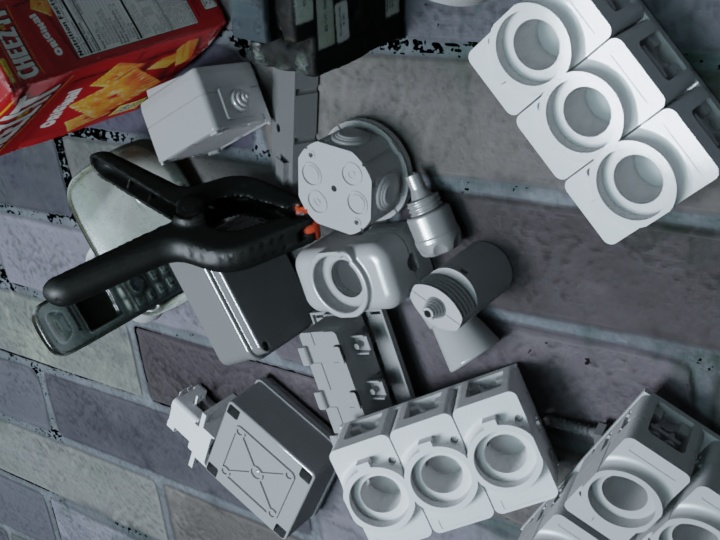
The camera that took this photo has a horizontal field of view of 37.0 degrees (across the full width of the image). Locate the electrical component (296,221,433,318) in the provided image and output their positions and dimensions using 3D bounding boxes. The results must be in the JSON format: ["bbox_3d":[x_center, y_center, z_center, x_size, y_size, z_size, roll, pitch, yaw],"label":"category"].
[{"bbox_3d":[0.000,0.000,0.834,0.095,0.059,0.053,-5,110,41],"label":"electrical component"}]

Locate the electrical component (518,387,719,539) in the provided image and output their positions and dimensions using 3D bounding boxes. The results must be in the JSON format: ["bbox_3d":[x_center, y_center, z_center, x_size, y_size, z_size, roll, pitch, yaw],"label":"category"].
[{"bbox_3d":[0.192,0.185,0.763,0.105,0.060,0.186,33,132,6],"label":"electrical component"}]

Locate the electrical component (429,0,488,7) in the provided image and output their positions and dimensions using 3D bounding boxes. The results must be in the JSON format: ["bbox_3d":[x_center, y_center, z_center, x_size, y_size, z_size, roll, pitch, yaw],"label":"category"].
[{"bbox_3d":[0.050,-0.207,0.647,0.108,0.108,0.060,46,140,10],"label":"electrical component"}]

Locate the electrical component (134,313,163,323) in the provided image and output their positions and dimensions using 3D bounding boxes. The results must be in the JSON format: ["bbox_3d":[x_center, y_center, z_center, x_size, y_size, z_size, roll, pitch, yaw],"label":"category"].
[{"bbox_3d":[-0.199,0.019,1.020,0.045,0.045,0.055,49,135,7],"label":"electrical component"}]

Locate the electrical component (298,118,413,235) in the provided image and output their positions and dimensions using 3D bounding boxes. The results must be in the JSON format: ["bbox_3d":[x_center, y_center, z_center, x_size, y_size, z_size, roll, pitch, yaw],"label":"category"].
[{"bbox_3d":[-0.005,-0.069,0.805,0.080,0.051,0.080,19,124,31],"label":"electrical component"}]

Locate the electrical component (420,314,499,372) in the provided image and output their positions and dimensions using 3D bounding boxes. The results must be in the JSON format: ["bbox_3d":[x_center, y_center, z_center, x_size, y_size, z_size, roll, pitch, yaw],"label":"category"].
[{"bbox_3d":[0.069,0.038,0.811,0.044,0.044,0.065,-40,81,45],"label":"electrical component"}]

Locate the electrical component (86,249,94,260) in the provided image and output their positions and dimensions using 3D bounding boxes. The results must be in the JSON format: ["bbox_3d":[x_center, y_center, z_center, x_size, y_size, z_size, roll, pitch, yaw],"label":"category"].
[{"bbox_3d":[-0.250,0.004,1.055,0.043,0.043,0.062,40,134,16],"label":"electrical component"}]

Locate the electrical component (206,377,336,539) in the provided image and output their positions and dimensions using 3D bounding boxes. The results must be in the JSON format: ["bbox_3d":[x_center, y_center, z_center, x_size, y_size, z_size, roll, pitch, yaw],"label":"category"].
[{"bbox_3d":[-0.079,0.174,0.998,0.109,0.056,0.108,38,132,17],"label":"electrical component"}]

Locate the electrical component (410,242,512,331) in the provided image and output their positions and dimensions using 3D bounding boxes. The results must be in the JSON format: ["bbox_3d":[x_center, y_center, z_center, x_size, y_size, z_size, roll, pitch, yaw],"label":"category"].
[{"bbox_3d":[0.070,0.015,0.768,0.043,0.081,0.043,19,124,31],"label":"electrical component"}]

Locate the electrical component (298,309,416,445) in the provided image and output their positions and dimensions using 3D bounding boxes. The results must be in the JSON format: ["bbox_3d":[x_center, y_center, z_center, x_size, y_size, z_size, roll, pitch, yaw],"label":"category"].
[{"bbox_3d":[0.000,0.093,0.883,0.079,0.063,0.121,-6,109,41],"label":"electrical component"}]

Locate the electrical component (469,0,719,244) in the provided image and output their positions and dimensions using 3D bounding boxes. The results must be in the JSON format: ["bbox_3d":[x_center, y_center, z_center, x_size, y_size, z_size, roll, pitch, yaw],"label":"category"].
[{"bbox_3d":[0.147,-0.102,0.653,0.150,0.062,0.089,54,135,3],"label":"electrical component"}]

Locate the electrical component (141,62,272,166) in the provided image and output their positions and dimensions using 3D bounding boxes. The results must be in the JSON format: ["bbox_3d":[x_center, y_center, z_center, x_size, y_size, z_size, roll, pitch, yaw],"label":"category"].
[{"bbox_3d":[-0.121,-0.130,0.856,0.096,0.062,0.061,-20,89,44],"label":"electrical component"}]

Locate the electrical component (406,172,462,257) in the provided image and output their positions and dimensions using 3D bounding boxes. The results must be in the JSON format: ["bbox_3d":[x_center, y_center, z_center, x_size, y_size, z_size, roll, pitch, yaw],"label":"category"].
[{"bbox_3d":[0.050,-0.042,0.787,0.035,0.035,0.061,-15,101,43],"label":"electrical component"}]

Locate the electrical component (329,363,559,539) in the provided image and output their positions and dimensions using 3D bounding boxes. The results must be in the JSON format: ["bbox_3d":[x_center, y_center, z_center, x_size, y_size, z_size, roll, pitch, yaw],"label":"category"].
[{"bbox_3d":[0.064,0.144,0.812,0.150,0.061,0.089,-21,102,15],"label":"electrical component"}]

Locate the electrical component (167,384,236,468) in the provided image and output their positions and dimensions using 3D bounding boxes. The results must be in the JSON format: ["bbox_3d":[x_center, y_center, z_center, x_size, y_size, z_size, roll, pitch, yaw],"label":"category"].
[{"bbox_3d":[-0.154,0.150,1.058,0.064,0.042,0.081,38,132,22],"label":"electrical component"}]

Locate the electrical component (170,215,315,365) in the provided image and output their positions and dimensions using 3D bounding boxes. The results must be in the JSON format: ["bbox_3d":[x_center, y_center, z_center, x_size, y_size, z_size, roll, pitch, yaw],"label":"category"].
[{"bbox_3d":[-0.098,0.015,0.910,0.057,0.078,0.113,-19,101,47],"label":"electrical component"}]
